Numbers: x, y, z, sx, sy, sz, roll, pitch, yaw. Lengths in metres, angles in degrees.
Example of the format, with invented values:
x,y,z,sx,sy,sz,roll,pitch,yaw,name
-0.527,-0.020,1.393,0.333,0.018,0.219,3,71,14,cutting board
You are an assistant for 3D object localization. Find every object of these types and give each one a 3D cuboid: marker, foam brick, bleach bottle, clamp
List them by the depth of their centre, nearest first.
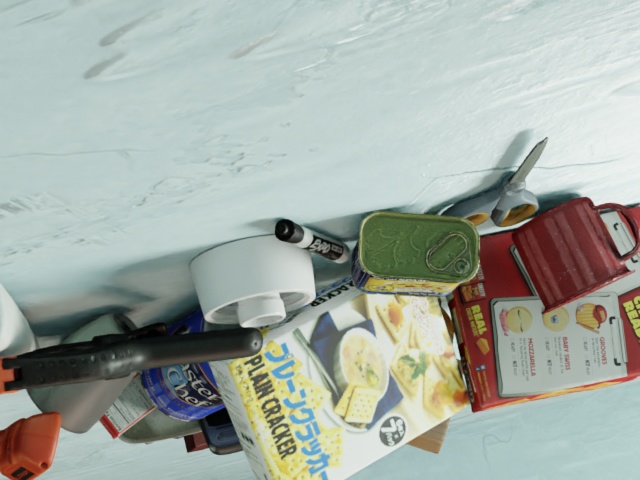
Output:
x,y,z,sx,sy,sz,roll,pitch,yaw,name
-0.175,0.097,0.900,0.209,0.036,0.165,-7,-178,-32,clamp
-0.006,0.001,0.904,0.020,0.020,0.121,-19,163,21,marker
-0.299,0.091,0.914,0.102,0.068,0.251,-10,166,-10,bleach bottle
-0.137,0.241,1.392,0.078,0.053,0.051,-9,164,-21,foam brick

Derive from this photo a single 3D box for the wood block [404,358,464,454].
x,y,z,sx,sy,sz,roll,pitch,yaw,name
0.043,0.149,1.140,0.206,0.090,0.091,17,162,8,wood block

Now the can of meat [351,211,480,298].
x,y,z,sx,sy,sz,roll,pitch,yaw,name
0.079,0.016,0.925,0.102,0.057,0.084,4,165,-4,can of meat

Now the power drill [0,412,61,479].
x,y,z,sx,sy,sz,roll,pitch,yaw,name
-0.327,0.161,0.930,0.187,0.057,0.185,18,155,-22,power drill

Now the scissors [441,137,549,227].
x,y,z,sx,sy,sz,roll,pitch,yaw,name
0.141,-0.039,0.883,0.096,0.016,0.201,-14,164,8,scissors

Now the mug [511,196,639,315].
x,y,z,sx,sy,sz,roll,pitch,yaw,name
0.236,0.007,0.971,0.117,0.081,0.093,-31,169,33,mug

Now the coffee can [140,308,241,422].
x,y,z,sx,sy,sz,roll,pitch,yaw,name
-0.104,0.117,1.069,0.102,0.103,0.141,0,160,-38,coffee can

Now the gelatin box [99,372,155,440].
x,y,z,sx,sy,sz,roll,pitch,yaw,name
-0.202,0.153,1.117,0.089,0.073,0.030,-37,175,-26,gelatin box

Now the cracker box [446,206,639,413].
x,y,z,sx,sy,sz,roll,pitch,yaw,name
0.238,0.069,1.055,0.213,0.164,0.072,-11,167,-3,cracker box
